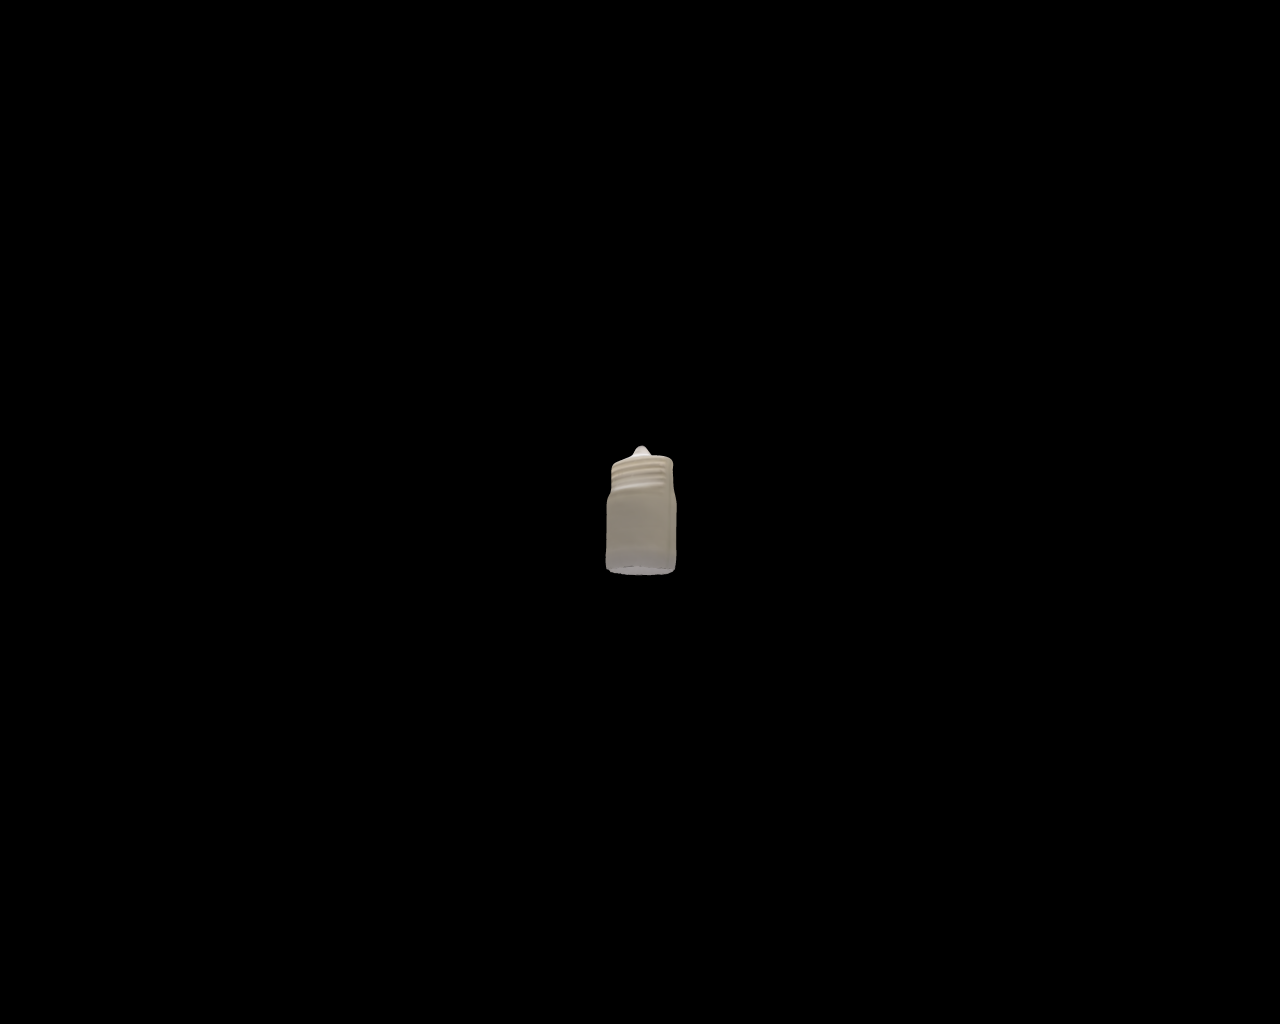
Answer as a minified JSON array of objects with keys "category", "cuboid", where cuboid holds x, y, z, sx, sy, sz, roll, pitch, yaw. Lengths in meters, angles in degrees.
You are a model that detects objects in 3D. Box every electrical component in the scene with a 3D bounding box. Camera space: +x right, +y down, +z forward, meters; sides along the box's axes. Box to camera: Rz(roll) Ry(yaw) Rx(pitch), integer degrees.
[{"category":"electrical component","cuboid":[0.001,-0.003,0.650,0.043,0.081,0.043,0,-11,0]}]
